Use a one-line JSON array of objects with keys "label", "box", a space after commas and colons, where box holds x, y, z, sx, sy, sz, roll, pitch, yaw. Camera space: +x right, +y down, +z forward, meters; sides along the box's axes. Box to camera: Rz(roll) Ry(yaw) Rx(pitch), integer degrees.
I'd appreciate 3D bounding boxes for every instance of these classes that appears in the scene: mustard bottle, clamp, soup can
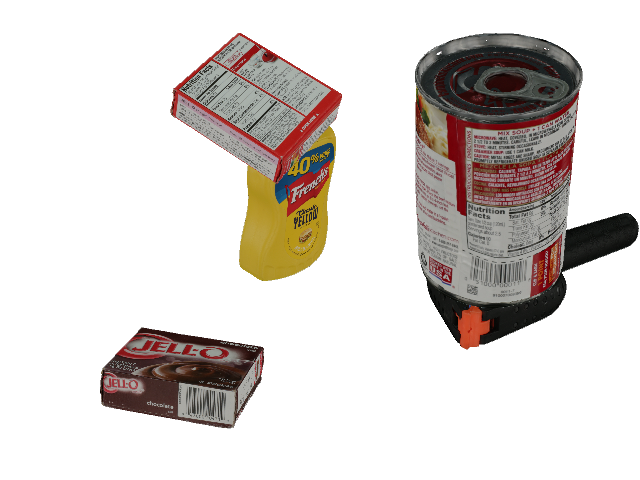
[{"label": "mustard bottle", "box": [-0.027, -0.060, 0.992, 0.058, 0.192, 0.096, 32, 41, 33]}, {"label": "clamp", "box": [0.124, 0.013, 0.766, 0.165, 0.036, 0.209, 11, 28, 26]}, {"label": "soup can", "box": [0.076, -0.029, 0.466, 0.068, 0.102, 0.068, -3, 38, 2]}]

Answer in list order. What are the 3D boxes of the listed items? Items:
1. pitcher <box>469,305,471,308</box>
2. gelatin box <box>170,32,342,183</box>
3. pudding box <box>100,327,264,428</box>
[{"label": "pitcher", "box": [0.239, -0.010, 1.435, 0.149, 0.243, 0.145, 4, 23, 4]}, {"label": "gelatin box", "box": [-0.043, -0.089, 0.706, 0.089, 0.073, 0.030, 32, -35, 11]}, {"label": "pudding box", "box": [-0.111, 0.110, 0.873, 0.113, 0.039, 0.090, 10, 20, 9]}]
